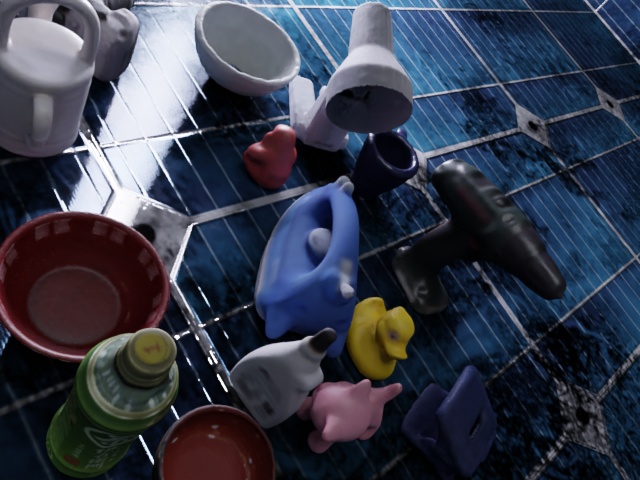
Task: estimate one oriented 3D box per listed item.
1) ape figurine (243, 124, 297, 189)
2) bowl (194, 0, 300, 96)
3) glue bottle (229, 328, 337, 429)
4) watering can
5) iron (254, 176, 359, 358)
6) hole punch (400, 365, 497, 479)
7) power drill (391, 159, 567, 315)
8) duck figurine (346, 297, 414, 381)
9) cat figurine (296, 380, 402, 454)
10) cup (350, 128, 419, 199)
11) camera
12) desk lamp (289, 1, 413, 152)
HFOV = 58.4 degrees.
[{"bbox_3d":[-0.060,-0.121,0.781,0.078,0.092,0.076,8,55,-30],"label":"ape figurine"},{"bbox_3d":[-0.118,-0.274,0.862,0.168,0.074,0.167,18,51,-23],"label":"bowl"},{"bbox_3d":[-0.030,0.128,0.567,0.037,0.172,0.078,-26,76,-43],"label":"glue bottle"},{"bbox_3d":[-0.293,-0.189,0.597,0.101,0.193,0.173,-22,73,-42],"label":"watering can"},{"bbox_3d":[0.006,0.003,0.704,0.119,0.141,0.258,21,49,-21],"label":"iron"},{"bbox_3d":[0.172,0.222,0.697,0.101,0.091,0.109,48,45,4],"label":"hole punch"},{"bbox_3d":[0.198,0.017,0.779,0.076,0.208,0.229,-10,65,-39],"label":"power drill"},{"bbox_3d":[0.082,0.113,0.716,0.078,0.086,0.104,12,53,-27],"label":"duck figurine"},{"bbox_3d":[0.034,0.180,0.613,0.128,0.117,0.067,-6,63,-37],"label":"cat figurine"},{"bbox_3d":[0.093,-0.117,0.882,0.092,0.094,0.118,35,46,-9],"label":"cup"},{"bbox_3d":[-0.289,-0.306,0.749,0.143,0.100,0.137,37,45,-6],"label":"camera"},{"bbox_3d":[0.041,-0.225,0.840,0.118,0.213,0.203,13,53,-27],"label":"desk lamp"}]
